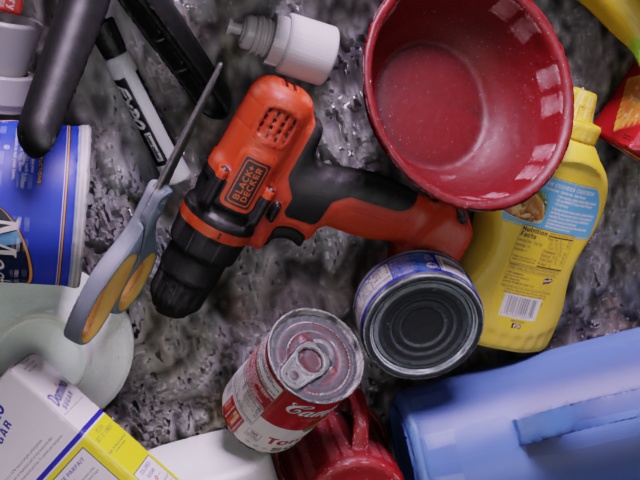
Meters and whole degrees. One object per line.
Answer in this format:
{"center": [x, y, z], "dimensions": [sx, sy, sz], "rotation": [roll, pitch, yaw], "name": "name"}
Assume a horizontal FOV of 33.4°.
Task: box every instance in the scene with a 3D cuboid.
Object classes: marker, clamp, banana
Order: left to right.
{"center": [-0.130, -0.153, 0.626], "dimensions": [0.164, 0.036, 0.210], "rotation": [-31, 115, -48], "name": "clamp"}
{"center": [-0.118, -0.092, 0.696], "dimensions": [0.020, 0.020, 0.121], "rotation": [-25, 113, -3], "name": "marker"}
{"center": [0.152, -0.182, 0.703], "dimensions": [0.197, 0.069, 0.037], "rotation": [27, 134, -16], "name": "banana"}

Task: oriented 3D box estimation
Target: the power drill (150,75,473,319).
{"center": [-0.005, 0.001, 0.735], "dimensions": [0.187, 0.057, 0.185], "rotation": [23, 111, -21], "name": "power drill"}

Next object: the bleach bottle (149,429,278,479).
{"center": [-0.064, 0.268, 0.819], "dimensions": [0.102, 0.068, 0.251], "rotation": [-14, 114, -7], "name": "bleach bottle"}

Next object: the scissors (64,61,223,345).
{"center": [-0.105, -0.020, 0.696], "dimensions": [0.016, 0.096, 0.202], "rotation": [32, 93, 7], "name": "scissors"}

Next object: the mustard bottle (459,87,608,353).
{"center": [0.153, -0.016, 0.764], "dimensions": [0.096, 0.058, 0.192], "rotation": [13, 107, -25], "name": "mustard bottle"}

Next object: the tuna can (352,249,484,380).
{"center": [0.067, 0.051, 0.721], "dimensions": [0.086, 0.034, 0.086], "rotation": [-4, 118, -7], "name": "tuna can"}

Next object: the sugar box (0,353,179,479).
{"center": [-0.160, 0.167, 0.717], "dimensions": [0.176, 0.048, 0.093], "rotation": [44, 107, 0], "name": "sugar box"}

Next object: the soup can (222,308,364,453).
{"center": [-0.021, 0.099, 0.735], "dimensions": [0.068, 0.068, 0.102], "rotation": [14, 145, -18], "name": "soup can"}

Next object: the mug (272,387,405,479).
{"center": [0.019, 0.166, 0.788], "dimensions": [0.093, 0.081, 0.117], "rotation": [7, 108, -15], "name": "mug"}

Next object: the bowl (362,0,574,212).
{"center": [0.087, -0.095, 0.703], "dimensions": [0.161, 0.055, 0.162], "rotation": [4, 82, -26], "name": "bowl"}

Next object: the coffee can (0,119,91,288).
{"center": [-0.215, -0.026, 0.653], "dimensions": [0.140, 0.103, 0.103], "rotation": [4, 109, -14], "name": "coffee can"}

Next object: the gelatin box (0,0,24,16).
{"center": [-0.207, -0.186, 0.635], "dimensions": [0.073, 0.030, 0.089], "rotation": [10, 108, -16], "name": "gelatin box"}

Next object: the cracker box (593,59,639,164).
{"center": [0.322, -0.123, 0.757], "dimensions": [0.164, 0.072, 0.214], "rotation": [28, 101, -21], "name": "cracker box"}

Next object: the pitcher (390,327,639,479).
{"center": [0.180, 0.138, 0.783], "dimensions": [0.242, 0.145, 0.149], "rotation": [-11, 120, -5], "name": "pitcher"}
